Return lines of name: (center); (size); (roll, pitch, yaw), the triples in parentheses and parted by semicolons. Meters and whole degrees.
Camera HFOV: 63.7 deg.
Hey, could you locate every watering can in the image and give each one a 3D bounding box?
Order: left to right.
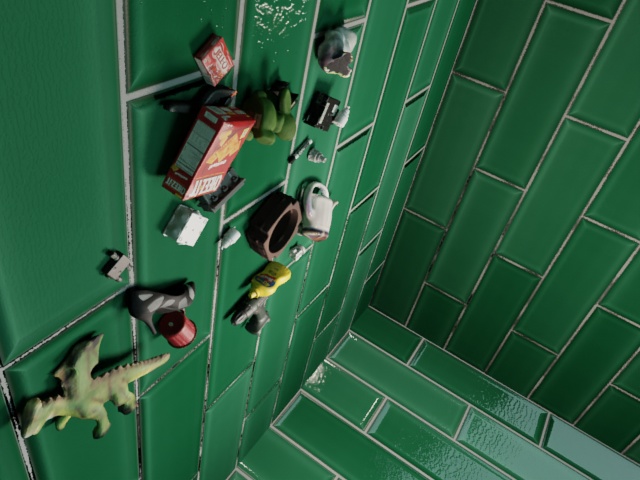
watering can: (0.006, -0.102, 2.018); (0.345, 0.104, 0.226); (25, 70, -68)

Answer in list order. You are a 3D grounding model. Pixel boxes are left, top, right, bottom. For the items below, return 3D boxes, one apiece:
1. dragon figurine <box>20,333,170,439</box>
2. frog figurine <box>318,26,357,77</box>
dragon figurine: (-0.540, 0.336, 1.263); (0.418, 0.123, 0.237); (-43, 146, -46)
frog figurine: (0.050, -0.582, 1.547); (0.135, 0.122, 0.162); (48, 36, -61)
